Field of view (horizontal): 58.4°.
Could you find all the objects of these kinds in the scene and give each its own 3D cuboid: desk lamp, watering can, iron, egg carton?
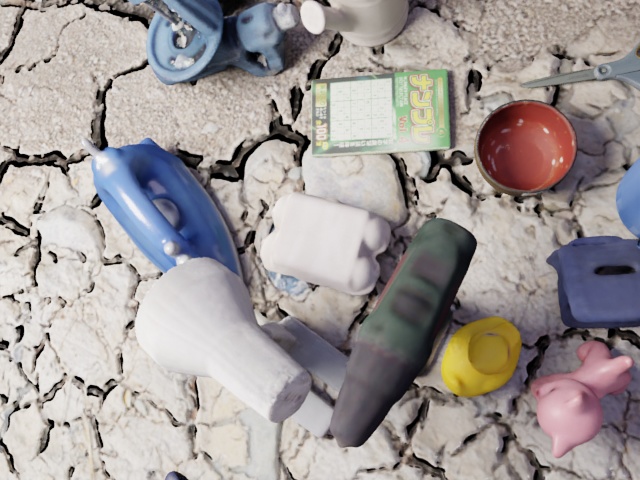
[{"bbox_3d":[-0.066,0.121,0.611,0.203,0.214,0.118,33,87,15],"label":"desk lamp"},{"bbox_3d":[0.049,-0.316,0.681,0.100,0.194,0.173,17,83,13],"label":"watering can"},{"bbox_3d":[-0.190,-0.021,0.697,0.118,0.141,0.258,-42,75,1],"label":"iron"},{"bbox_3d":[0.006,0.002,0.694,0.150,0.069,0.107,14,82,13],"label":"egg carton"}]

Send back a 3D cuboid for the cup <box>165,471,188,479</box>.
[{"bbox_3d":[-0.123,0.306,0.648,0.092,0.095,0.117,-44,75,0],"label":"cup"}]

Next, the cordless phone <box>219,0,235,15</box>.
[{"bbox_3d":[-0.170,-0.392,0.741,0.147,0.185,0.094,36,88,15],"label":"cordless phone"}]

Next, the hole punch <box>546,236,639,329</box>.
[{"bbox_3d":[0.312,0.044,0.618,0.108,0.091,0.101,-5,79,10],"label":"hole punch"}]

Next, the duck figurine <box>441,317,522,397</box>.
[{"bbox_3d":[0.180,0.129,0.630,0.104,0.086,0.077,-44,75,0],"label":"duck figurine"}]

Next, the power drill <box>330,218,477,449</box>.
[{"bbox_3d":[0.088,0.095,0.590,0.075,0.208,0.230,25,85,14],"label":"power drill"}]

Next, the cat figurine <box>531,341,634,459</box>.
[{"bbox_3d":[0.270,0.161,0.590,0.128,0.118,0.067,-40,75,1],"label":"cat figurine"}]

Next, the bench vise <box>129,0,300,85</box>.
[{"bbox_3d":[-0.140,-0.276,0.696,0.207,0.220,0.121,-26,76,5],"label":"bench vise"}]
